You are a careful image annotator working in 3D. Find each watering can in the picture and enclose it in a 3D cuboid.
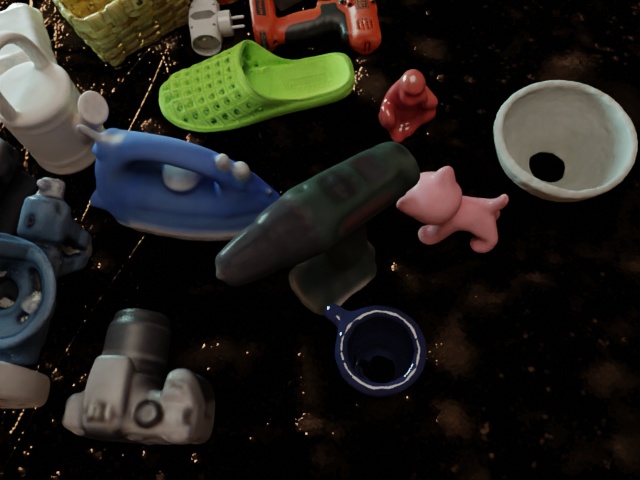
[{"bbox_3d":[-0.344,-0.174,0.712,0.173,0.194,0.101,-5,65,2],"label":"watering can"}]

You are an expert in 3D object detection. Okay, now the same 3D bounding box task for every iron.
[{"bbox_3d":[-0.156,-0.078,0.685,0.258,0.141,0.119,10,66,8],"label":"iron"}]

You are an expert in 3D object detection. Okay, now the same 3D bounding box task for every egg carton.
[{"bbox_3d":[-0.443,-0.274,0.833,0.107,0.069,0.150,-24,66,-7],"label":"egg carton"}]

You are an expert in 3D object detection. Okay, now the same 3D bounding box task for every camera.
[{"bbox_3d":[-0.187,0.143,0.608,0.143,0.101,0.137,2,65,4],"label":"camera"}]

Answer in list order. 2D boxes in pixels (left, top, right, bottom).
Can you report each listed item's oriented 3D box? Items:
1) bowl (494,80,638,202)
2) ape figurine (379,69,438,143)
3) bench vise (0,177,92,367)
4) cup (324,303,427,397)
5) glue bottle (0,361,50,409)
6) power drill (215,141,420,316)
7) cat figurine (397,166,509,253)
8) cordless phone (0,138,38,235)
[{"bbox_3d":[0.293,-0.111,0.710,0.167,0.075,0.167,-1,65,3],"label":"bowl"},{"bbox_3d":[0.115,-0.183,0.745,0.077,0.092,0.076,0,65,4],"label":"ape figurine"},{"bbox_3d":[-0.345,0.015,0.611,0.121,0.220,0.207,-8,65,0],"label":"bench vise"},{"bbox_3d":[0.052,0.118,0.608,0.117,0.095,0.092,36,72,18],"label":"cup"},{"bbox_3d":[-0.349,0.140,0.580,0.078,0.173,0.037,-4,65,2],"label":"glue bottle"},{"bbox_3d":[0.006,0.002,0.602,0.230,0.208,0.075,-39,69,-14],"label":"power drill"},{"bbox_3d":[0.153,-0.042,0.663,0.127,0.118,0.067,5,66,6],"label":"cat figurine"},{"bbox_3d":[-0.435,-0.076,0.678,0.094,0.185,0.147,6,66,7],"label":"cordless phone"}]
